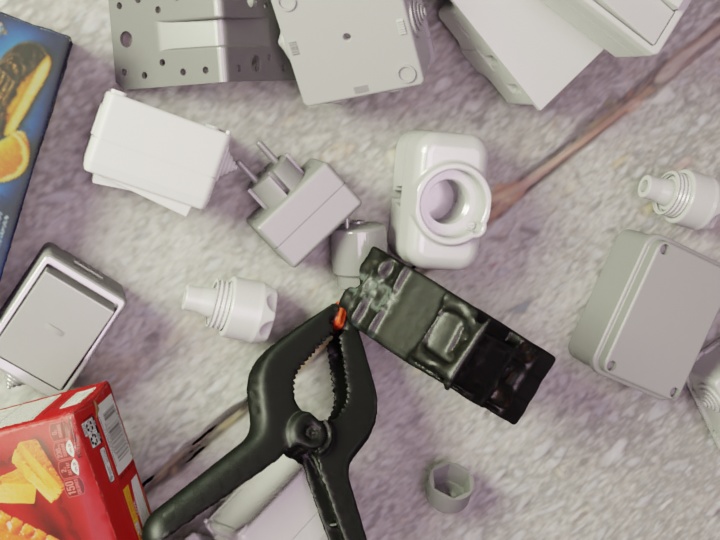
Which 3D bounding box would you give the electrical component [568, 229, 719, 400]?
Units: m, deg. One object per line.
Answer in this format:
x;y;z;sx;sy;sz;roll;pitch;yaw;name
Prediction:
0.221;0.034;0.820;0.078;0.057;0.113;23;93;-18;electrical component

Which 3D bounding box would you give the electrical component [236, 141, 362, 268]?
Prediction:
-0.051;-0.053;0.735;0.066;0.047;0.076;-44;108;-4;electrical component

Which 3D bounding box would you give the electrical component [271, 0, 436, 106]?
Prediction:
-0.005;-0.160;0.700;0.100;0.048;0.099;-8;121;16;electrical component

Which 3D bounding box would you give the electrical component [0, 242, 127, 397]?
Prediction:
-0.204;0.039;0.702;0.062;0.061;0.096;34;89;-18;electrical component

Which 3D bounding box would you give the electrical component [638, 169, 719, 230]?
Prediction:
0.243;-0.056;0.818;0.062;0.043;0.043;14;96;-16;electrical component

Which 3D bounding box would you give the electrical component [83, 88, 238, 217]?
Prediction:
-0.129;-0.074;0.702;0.096;0.062;0.061;18;94;-18;electrical component

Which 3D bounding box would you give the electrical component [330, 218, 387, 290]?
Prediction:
0.000;0.000;0.762;0.040;0.040;0.078;-6;102;-14;electrical component

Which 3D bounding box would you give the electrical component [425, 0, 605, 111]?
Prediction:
0.093;-0.215;0.740;0.105;0.060;0.186;-44;108;-4;electrical component

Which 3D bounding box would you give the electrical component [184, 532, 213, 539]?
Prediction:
-0.116;0.241;0.749;0.076;0.047;0.083;-39;71;-6;electrical component

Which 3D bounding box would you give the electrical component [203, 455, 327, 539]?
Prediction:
-0.058;0.178;0.753;0.096;0.062;0.061;-44;109;-25;electrical component

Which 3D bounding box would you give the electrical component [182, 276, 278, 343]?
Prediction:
-0.091;0.025;0.740;0.062;0.043;0.043;13;96;-16;electrical component

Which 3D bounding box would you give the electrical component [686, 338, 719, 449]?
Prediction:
0.320;0.095;0.863;0.100;0.048;0.099;-33;107;-8;electrical component

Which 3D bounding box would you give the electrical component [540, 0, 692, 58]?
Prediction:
0.164;-0.189;0.698;0.096;0.061;0.061;32;90;-18;electrical component

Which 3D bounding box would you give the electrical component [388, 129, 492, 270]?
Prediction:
0.056;-0.049;0.759;0.054;0.059;0.095;3;99;-16;electrical component
